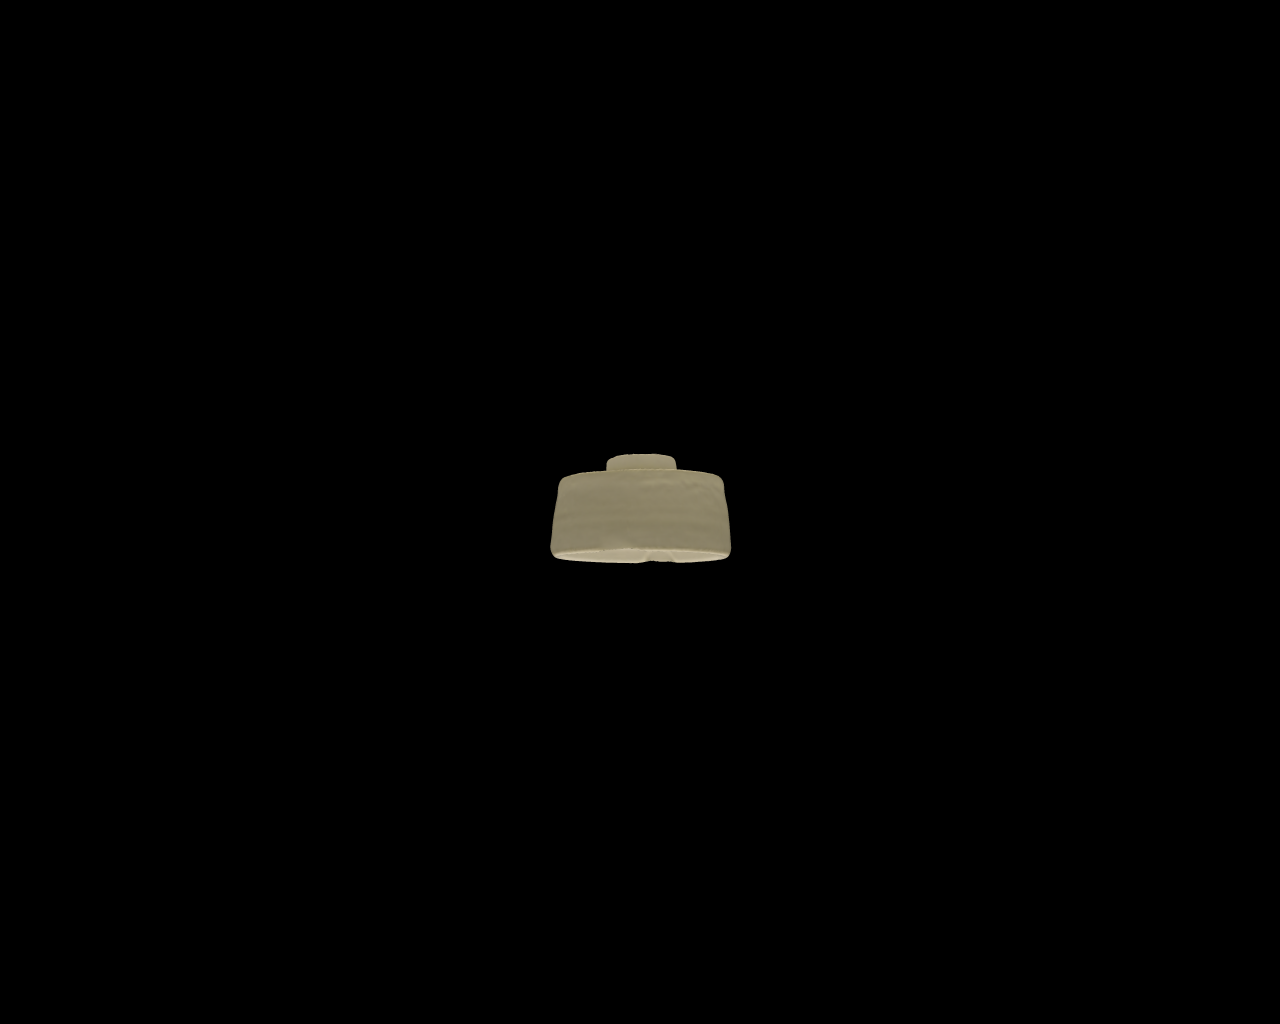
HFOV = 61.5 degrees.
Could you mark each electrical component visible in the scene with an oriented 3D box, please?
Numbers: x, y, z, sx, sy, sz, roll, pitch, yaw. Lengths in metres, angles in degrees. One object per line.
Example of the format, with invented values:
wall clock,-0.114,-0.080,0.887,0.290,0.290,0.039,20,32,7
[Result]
electrical component,0.001,-0.003,0.650,0.108,0.060,0.108,0,-6,0
